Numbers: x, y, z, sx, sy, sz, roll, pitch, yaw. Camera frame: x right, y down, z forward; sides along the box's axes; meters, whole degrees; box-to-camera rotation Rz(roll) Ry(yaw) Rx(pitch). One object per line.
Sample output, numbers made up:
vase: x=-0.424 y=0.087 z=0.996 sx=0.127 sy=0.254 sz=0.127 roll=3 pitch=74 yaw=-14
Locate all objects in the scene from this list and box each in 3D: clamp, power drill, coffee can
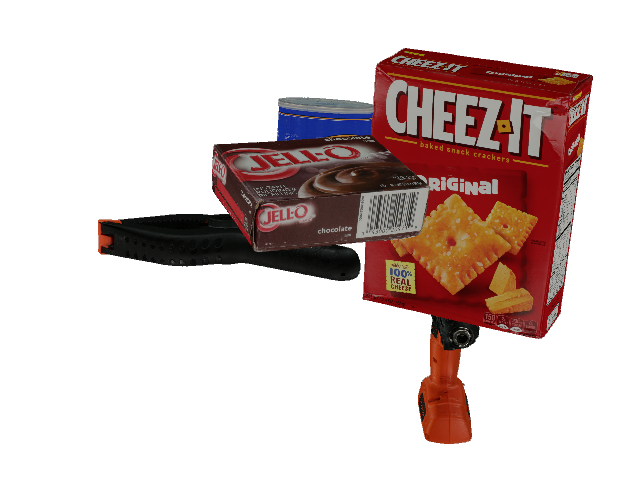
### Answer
clamp: x=-0.068 y=0.001 z=0.836 sx=0.210 sy=0.036 sz=0.164 roll=0 pitch=12 yaw=-9
power drill: x=0.140 y=0.122 z=1.151 sx=0.057 sy=0.188 sz=0.184 roll=2 pitch=23 yaw=2
coffee can: x=0.002 y=-0.078 z=1.143 sx=0.103 sy=0.140 sz=0.103 roll=4 pitch=12 yaw=-1

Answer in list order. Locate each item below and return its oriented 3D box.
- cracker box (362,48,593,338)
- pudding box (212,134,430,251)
cracker box: x=0.124 y=-0.038 z=0.884 sx=0.164 sy=0.214 sz=0.072 roll=13 pitch=26 yaw=23
pudding box: x=-0.002 y=-0.032 z=0.662 sx=0.113 sy=0.039 sz=0.090 roll=-4 pitch=28 yaw=-22
